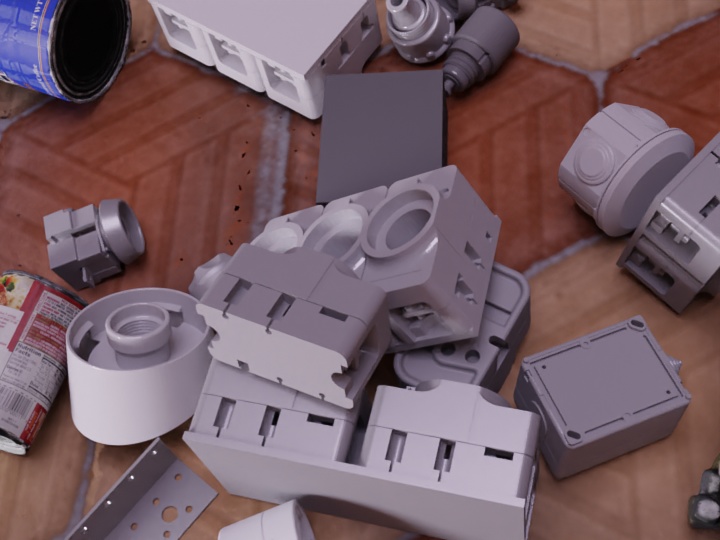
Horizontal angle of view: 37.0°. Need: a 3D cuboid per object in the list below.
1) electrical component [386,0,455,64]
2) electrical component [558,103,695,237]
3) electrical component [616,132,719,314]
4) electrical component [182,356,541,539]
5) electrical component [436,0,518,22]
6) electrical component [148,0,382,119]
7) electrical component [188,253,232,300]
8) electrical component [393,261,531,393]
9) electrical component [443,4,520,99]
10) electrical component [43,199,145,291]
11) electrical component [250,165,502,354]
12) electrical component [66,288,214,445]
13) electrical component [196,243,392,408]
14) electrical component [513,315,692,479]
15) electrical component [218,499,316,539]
[{"bbox_3d":[0.039,-0.183,0.788,0.048,0.062,0.048,-7,73,24],"label":"electrical component"},{"bbox_3d":[0.173,-0.066,0.699,0.080,0.080,0.051,-37,58,-11],"label":"electrical component"},{"bbox_3d":[0.253,-0.064,0.665,0.186,0.105,0.060,-43,75,-14],"label":"electrical component"},{"bbox_3d":[0.007,0.104,0.620,0.186,0.105,0.060,9,64,13],"label":"electrical component"},{"bbox_3d":[0.086,-0.218,0.813,0.055,0.048,0.066,-29,62,-16],"label":"electrical component"},{"bbox_3d":[-0.070,-0.187,0.811,0.150,0.061,0.089,30,71,22],"label":"electrical component"},{"bbox_3d":[-0.082,0.022,0.713,0.043,0.043,0.062,-36,64,-11],"label":"electrical component"},{"bbox_3d":[0.065,0.046,0.667,0.054,0.059,0.095,25,69,20],"label":"electrical component"},{"bbox_3d":[0.083,-0.156,0.783,0.040,0.040,0.078,32,72,22],"label":"electrical component"},{"bbox_3d":[-0.185,-0.021,0.751,0.055,0.048,0.066,-20,61,6],"label":"electrical component"},{"bbox_3d":[0.000,0.000,0.655,0.150,0.061,0.089,-14,44,35],"label":"electrical component"},{"bbox_3d":[-0.139,0.058,0.688,0.099,0.064,0.099,-1,33,1],"label":"electrical component"},{"bbox_3d":[-0.032,0.026,0.579,0.089,0.050,0.055,18,53,21],"label":"electrical component"},{"bbox_3d":[0.148,0.076,0.642,0.096,0.061,0.061,-19,59,-11],"label":"electrical component"},{"bbox_3d":[-0.052,0.167,0.626,0.047,0.055,0.055,-19,61,3],"label":"electrical component"}]
